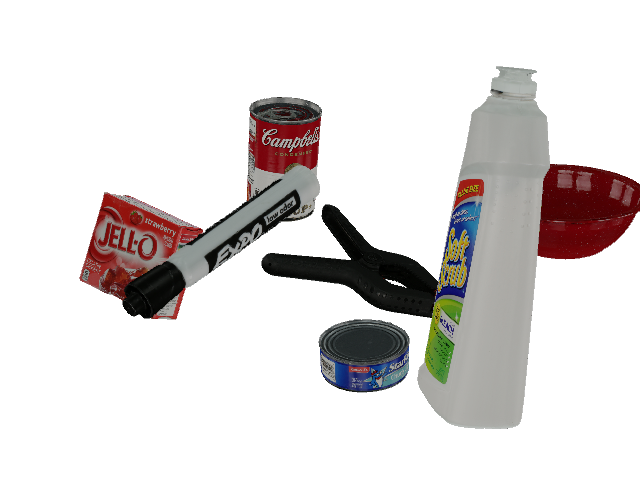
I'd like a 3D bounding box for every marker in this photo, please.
[{"bbox_3d":[-0.046,0.000,0.510,0.120,0.020,0.020,-37,23,-34],"label":"marker"}]

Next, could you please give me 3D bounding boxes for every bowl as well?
[{"bbox_3d":[0.234,-0.025,1.043,0.162,0.055,0.162,-1,23,0],"label":"bowl"}]

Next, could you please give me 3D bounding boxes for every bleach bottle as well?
[{"bbox_3d":[0.122,0.002,0.767,0.068,0.251,0.102,3,14,-9],"label":"bleach bottle"}]

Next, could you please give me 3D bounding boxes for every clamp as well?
[{"bbox_3d":[0.046,0.036,1.226,0.210,0.036,0.164,30,37,22],"label":"clamp"}]

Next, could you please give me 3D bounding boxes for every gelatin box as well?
[{"bbox_3d":[-0.138,0.011,0.812,0.089,0.073,0.030,23,9,34],"label":"gelatin box"}]

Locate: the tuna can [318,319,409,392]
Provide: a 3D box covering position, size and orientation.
[{"bbox_3d":[0.042,0.109,1.011,0.086,0.034,0.086,-2,23,1],"label":"tuna can"}]

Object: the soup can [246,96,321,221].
[{"bbox_3d":[-0.036,-0.077,1.015,0.068,0.102,0.068,3,26,-2],"label":"soup can"}]
